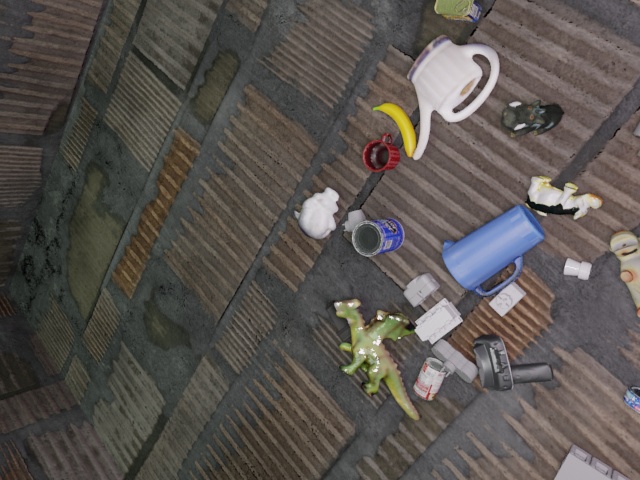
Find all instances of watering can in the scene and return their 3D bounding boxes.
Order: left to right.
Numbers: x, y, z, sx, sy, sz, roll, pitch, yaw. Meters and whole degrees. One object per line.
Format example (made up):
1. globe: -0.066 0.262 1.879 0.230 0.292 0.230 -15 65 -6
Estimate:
1. watering can: 0.323 -0.405 1.414 0.342 0.104 0.227 -46 68 26

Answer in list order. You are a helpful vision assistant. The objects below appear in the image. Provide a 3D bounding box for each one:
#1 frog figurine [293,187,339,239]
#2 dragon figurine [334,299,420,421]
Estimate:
1. frog figurine: 0.005 -0.083 1.650 0.158 0.125 0.136 -37 106 22
2. dragon figurine: 0.196 0.333 1.560 0.412 0.123 0.240 37 107 9
